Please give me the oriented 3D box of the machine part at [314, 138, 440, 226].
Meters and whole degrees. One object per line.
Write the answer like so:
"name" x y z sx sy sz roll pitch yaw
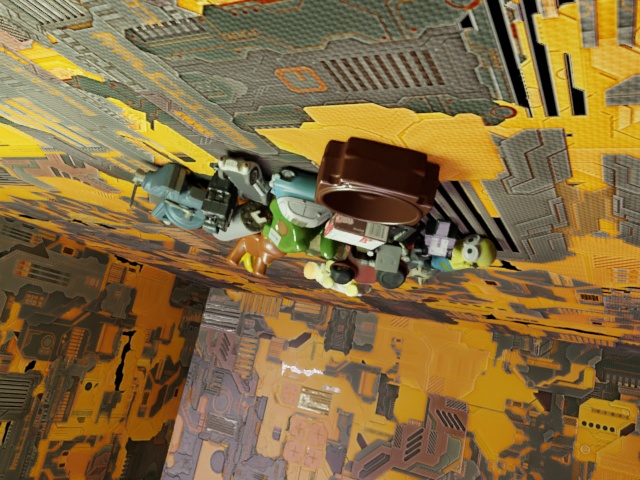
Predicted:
"machine part" 0.094 -0.093 0.945 0.201 0.087 0.201 11 167 -2

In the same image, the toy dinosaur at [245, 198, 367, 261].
"toy dinosaur" -0.003 -0.004 1.388 0.199 0.105 0.470 3 153 48

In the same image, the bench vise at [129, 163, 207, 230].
"bench vise" -0.357 -0.091 1.294 0.223 0.129 0.241 10 159 -30

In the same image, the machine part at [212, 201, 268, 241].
"machine part" -0.199 -0.044 1.303 0.079 0.079 0.243 20 163 -32

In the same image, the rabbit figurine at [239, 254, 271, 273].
"rabbit figurine" -0.209 0.016 1.637 0.122 0.162 0.173 21 153 19

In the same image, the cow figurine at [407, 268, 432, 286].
"cow figurine" 0.242 0.075 1.549 0.195 0.085 0.127 3 161 32

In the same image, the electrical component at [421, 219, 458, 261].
"electrical component" 0.269 -0.011 1.202 0.075 0.048 0.119 7 134 13

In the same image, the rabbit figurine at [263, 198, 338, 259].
"rabbit figurine" -0.014 -0.038 1.204 0.170 0.121 0.159 -18 -136 -40

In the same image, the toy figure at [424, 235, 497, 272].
"toy figure" 0.335 0.033 1.287 0.089 0.082 0.180 -2 170 -36

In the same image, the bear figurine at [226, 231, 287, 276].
"bear figurine" -0.140 0.029 1.354 0.120 0.132 0.196 25 175 -28

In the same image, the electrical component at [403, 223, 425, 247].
"electrical component" 0.205 -0.001 1.246 0.021 0.094 0.063 46 165 2

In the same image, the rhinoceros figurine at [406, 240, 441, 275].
"rhinoceros figurine" 0.249 0.041 1.415 0.190 0.073 0.112 16 168 -16

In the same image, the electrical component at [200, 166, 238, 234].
"electrical component" -0.221 -0.082 1.188 0.058 0.134 0.115 14 166 0

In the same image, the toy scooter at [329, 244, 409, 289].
"toy scooter" 0.113 0.053 1.262 0.184 0.075 0.135 2 -149 -2

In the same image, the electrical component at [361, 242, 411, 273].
"electrical component" 0.146 0.032 1.166 0.102 0.078 0.045 15 -167 6

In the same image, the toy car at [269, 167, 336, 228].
"toy car" -0.027 -0.079 1.090 0.162 0.103 0.109 13 167 -12

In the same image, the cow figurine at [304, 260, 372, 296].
"cow figurine" 0.046 0.093 1.359 0.168 0.068 0.098 17 178 27

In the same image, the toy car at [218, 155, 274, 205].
"toy car" -0.149 -0.124 1.114 0.074 0.056 0.201 16 168 15

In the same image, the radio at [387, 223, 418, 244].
"radio" 0.127 -0.043 1.161 0.131 0.073 0.229 14 168 -4
